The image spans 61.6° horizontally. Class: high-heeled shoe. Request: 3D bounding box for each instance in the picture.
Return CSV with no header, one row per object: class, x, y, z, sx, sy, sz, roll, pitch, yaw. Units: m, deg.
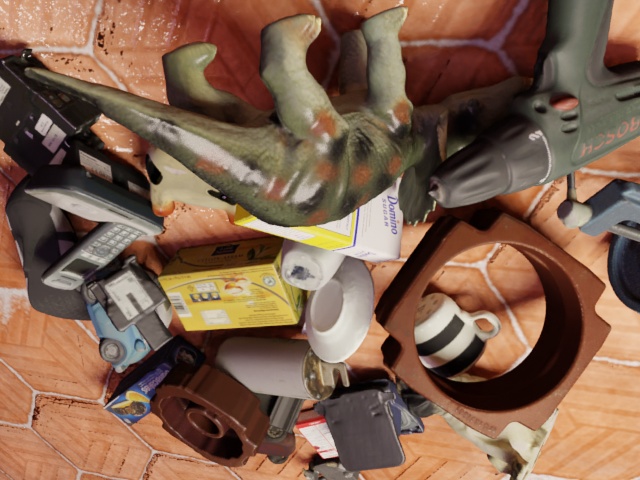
high-heeled shoe,-0.372,0.018,0.770,0.086,0.145,0.248,-7,152,-6

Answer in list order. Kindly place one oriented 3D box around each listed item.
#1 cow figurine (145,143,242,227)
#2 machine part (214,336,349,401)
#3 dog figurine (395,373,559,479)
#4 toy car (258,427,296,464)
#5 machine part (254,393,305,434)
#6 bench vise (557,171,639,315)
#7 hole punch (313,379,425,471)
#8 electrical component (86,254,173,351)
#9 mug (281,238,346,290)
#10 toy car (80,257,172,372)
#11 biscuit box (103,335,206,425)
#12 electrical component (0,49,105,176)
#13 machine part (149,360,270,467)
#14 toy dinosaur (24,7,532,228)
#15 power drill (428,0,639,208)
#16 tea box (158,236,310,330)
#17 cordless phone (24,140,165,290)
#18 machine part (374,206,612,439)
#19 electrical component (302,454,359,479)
cow figurine,-0.100,-0.083,0.595,0.195,0.085,0.127,7,131,13
machine part,-0.062,0.171,0.732,0.243,0.079,0.079,-7,122,40
dog figurine,0.204,0.230,0.725,0.191,0.121,0.172,25,155,33
toy car,-0.139,0.325,0.901,0.202,0.053,0.089,4,135,9
machine part,-0.092,0.237,0.822,0.139,0.039,0.084,25,92,8
bench vise,0.330,-0.009,0.478,0.240,0.129,0.223,15,147,-16
hole punch,0.077,0.257,0.779,0.142,0.092,0.115,-22,88,37
electrical component,-0.237,0.084,0.694,0.119,0.075,0.048,54,158,-10
mug,-0.001,-0.002,0.602,0.081,0.107,0.109,22,129,-1
toy car,-0.264,0.095,0.762,0.103,0.109,0.161,-12,106,-4
biscuit box,-0.269,0.230,0.870,0.059,0.063,0.202,42,125,-15
electrical component,-0.329,-0.138,0.639,0.115,0.058,0.134,-32,110,34
machine part,-0.156,0.246,0.761,0.180,0.056,0.179,15,133,17
toy dinosaur,0.004,-0.077,0.441,0.131,0.405,0.192,5,112,58
power drill,0.177,-0.145,0.414,0.232,0.086,0.207,-16,106,-17
tea box,-0.110,0.058,0.700,0.170,0.068,0.098,-6,122,19
cordless phone,-0.294,-0.013,0.638,0.184,0.089,0.146,-39,145,15
machine part,0.175,0.083,0.567,0.201,0.087,0.201,34,93,-6
electrical component,0.020,0.386,0.899,0.102,0.045,0.078,-23,113,29
